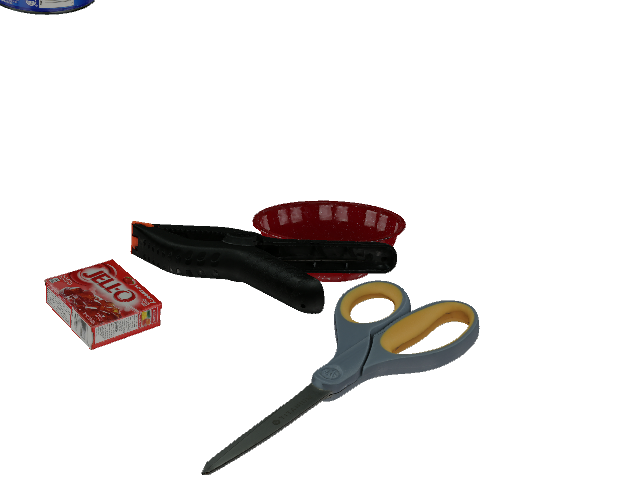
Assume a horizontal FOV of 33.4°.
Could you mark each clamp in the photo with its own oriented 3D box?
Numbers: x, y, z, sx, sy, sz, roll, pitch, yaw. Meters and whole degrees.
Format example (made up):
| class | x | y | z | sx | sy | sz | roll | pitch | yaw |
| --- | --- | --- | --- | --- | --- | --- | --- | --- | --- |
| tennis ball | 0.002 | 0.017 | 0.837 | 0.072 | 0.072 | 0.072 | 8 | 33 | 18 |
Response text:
| class | x | y | z | sx | sy | sz | roll | pitch | yaw |
| --- | --- | --- | --- | --- | --- | --- | --- | --- | --- |
| clamp | -0.059 | 0.015 | 0.822 | 0.210 | 0.036 | 0.164 | 8 | 12 | 15 |

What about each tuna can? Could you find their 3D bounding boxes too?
| class | x | y | z | sx | sy | sz | roll | pitch | yaw |
| --- | --- | --- | --- | --- | --- | --- | --- | --- | --- |
| tuna can | -0.207 | -0.200 | 0.792 | 0.086 | 0.034 | 0.086 | 6 | 36 | -4 |

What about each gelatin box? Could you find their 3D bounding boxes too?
| class | x | y | z | sx | sy | sz | roll | pitch | yaw |
| --- | --- | --- | --- | --- | --- | --- | --- | --- | --- |
| gelatin box | -0.200 | 0.056 | 0.978 | 0.073 | 0.030 | 0.089 | -18 | 39 | -36 |

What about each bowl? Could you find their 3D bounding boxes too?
| class | x | y | z | sx | sy | sz | roll | pitch | yaw |
| --- | --- | --- | --- | --- | --- | --- | --- | --- | --- |
| bowl | 0.009 | 0.004 | 1.127 | 0.162 | 0.055 | 0.162 | 1 | 17 | 0 |

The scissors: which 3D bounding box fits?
| class | x | y | z | sx | sy | sz | roll | pitch | yaw |
| --- | --- | --- | --- | --- | --- | --- | --- | --- | --- |
| scissors | 0.001 | 0.069 | 0.617 | 0.201 | 0.016 | 0.096 | -19 | 34 | -27 |
